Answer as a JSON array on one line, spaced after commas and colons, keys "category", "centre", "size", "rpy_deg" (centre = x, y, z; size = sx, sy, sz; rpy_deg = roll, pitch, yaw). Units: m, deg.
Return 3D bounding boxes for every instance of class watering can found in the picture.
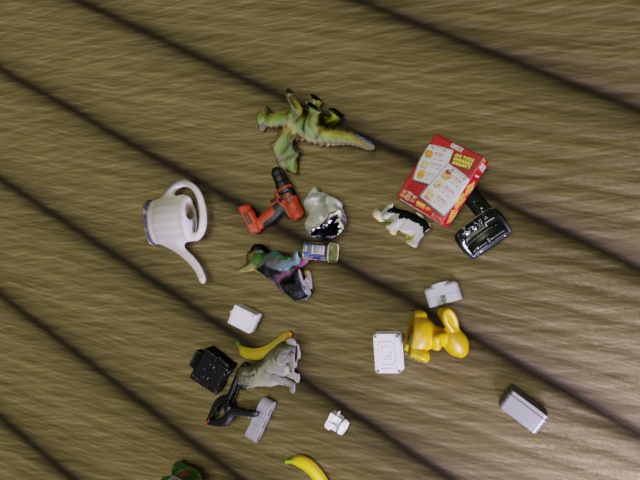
[{"category": "watering can", "centre": [-0.474, -0.024, 1.696], "size": [0.224, 0.104, 0.350], "rpy_deg": [-7, 83, 17]}]

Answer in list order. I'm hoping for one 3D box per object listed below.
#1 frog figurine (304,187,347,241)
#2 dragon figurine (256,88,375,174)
[{"category": "frog figurine", "centre": [0.005, -0.079, 1.574], "size": [0.136, 0.121, 0.163], "rpy_deg": [-52, 38, 17]}, {"category": "dragon figurine", "centre": [-0.047, -0.317, 1.612], "size": [0.414, 0.123, 0.239], "rpy_deg": [41, 115, 17]}]
